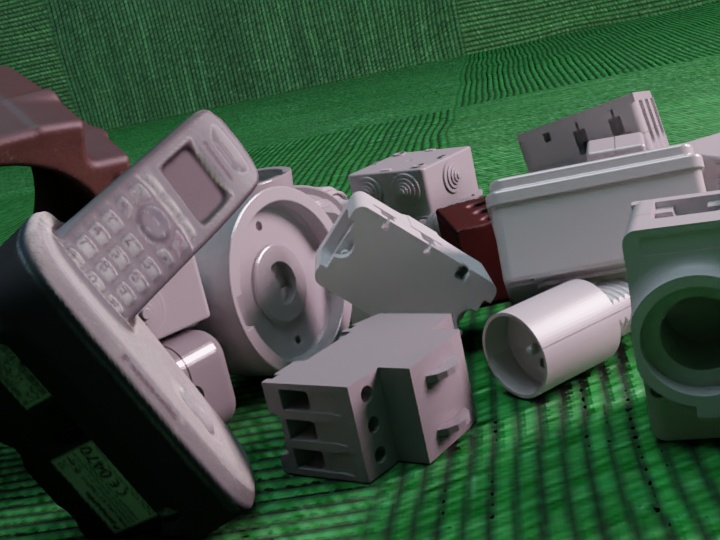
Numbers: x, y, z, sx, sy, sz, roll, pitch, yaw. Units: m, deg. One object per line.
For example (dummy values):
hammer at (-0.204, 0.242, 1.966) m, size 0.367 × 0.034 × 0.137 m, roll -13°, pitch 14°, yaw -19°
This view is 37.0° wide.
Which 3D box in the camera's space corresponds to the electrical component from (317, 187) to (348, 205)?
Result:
electrical component at (-0.028, -0.053, 0.953) m, size 0.062 × 0.043 × 0.043 m, roll 1°, pitch 19°, yaw 39°

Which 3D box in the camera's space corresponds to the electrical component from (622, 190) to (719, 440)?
electrical component at (0.186, 0.013, 0.421) m, size 0.150 × 0.089 × 0.062 m, roll -7°, pitch 15°, yaw 21°

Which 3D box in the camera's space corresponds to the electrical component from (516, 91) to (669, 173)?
electrical component at (0.187, -0.094, 0.839) m, size 0.089 × 0.061 × 0.150 m, roll -18°, pitch 3°, yaw 22°

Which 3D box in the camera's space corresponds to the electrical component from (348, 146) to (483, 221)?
electrical component at (0.049, -0.077, 0.968) m, size 0.100 × 0.048 × 0.100 m, roll -1°, pitch 18°, yaw 38°

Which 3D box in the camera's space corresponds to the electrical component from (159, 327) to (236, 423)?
electrical component at (-0.115, 0.062, 0.565) m, size 0.095 × 0.053 × 0.059 m, roll -1°, pitch 18°, yaw 39°

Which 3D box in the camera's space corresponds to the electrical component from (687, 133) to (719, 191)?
electrical component at (0.271, -0.067, 0.737) m, size 0.100 × 0.048 × 0.100 m, roll -17°, pitch 15°, yaw -15°

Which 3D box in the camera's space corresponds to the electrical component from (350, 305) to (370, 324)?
electrical component at (0.000, 0.000, 0.698) m, size 0.078 × 0.057 × 0.058 m, roll -4°, pitch 17°, yaw 32°

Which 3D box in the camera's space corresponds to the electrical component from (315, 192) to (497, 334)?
electrical component at (0.024, 0.001, 0.601) m, size 0.089 × 0.050 × 0.055 m, roll 31°, pitch 11°, yaw -9°

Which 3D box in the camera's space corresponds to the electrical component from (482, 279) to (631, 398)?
electrical component at (0.104, 0.028, 0.527) m, size 0.081 × 0.043 × 0.043 m, roll -21°, pitch 16°, yaw -32°

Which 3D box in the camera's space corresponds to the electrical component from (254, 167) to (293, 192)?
electrical component at (-0.109, -0.051, 0.983) m, size 0.108 × 0.060 × 0.108 m, roll -12°, pitch 14°, yaw 3°

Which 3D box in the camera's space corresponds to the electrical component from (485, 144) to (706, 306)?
electrical component at (0.128, -0.018, 0.582) m, size 0.109 × 0.056 × 0.108 m, roll -10°, pitch -13°, yaw 9°

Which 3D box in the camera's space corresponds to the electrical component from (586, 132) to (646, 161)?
electrical component at (0.162, -0.053, 0.745) m, size 0.077 × 0.065 × 0.047 m, roll -9°, pitch 15°, yaw 15°

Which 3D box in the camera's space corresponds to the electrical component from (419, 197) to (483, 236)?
electrical component at (0.077, -0.033, 0.791) m, size 0.078 × 0.040 × 0.040 m, roll 0°, pitch 19°, yaw 41°

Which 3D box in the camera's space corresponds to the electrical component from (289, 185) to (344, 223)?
electrical component at (-0.040, -0.015, 0.749) m, size 0.080 × 0.080 × 0.051 m, roll -14°, pitch 20°, yaw -6°

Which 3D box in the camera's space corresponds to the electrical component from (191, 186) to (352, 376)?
electrical component at (-0.060, 0.010, 0.619) m, size 0.060 × 0.108 × 0.108 m, roll -10°, pitch 13°, yaw 35°

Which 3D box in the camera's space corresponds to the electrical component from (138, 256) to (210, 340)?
electrical component at (-0.137, 0.014, 0.550) m, size 0.100 × 0.048 × 0.100 m, roll -25°, pitch 18°, yaw -40°
